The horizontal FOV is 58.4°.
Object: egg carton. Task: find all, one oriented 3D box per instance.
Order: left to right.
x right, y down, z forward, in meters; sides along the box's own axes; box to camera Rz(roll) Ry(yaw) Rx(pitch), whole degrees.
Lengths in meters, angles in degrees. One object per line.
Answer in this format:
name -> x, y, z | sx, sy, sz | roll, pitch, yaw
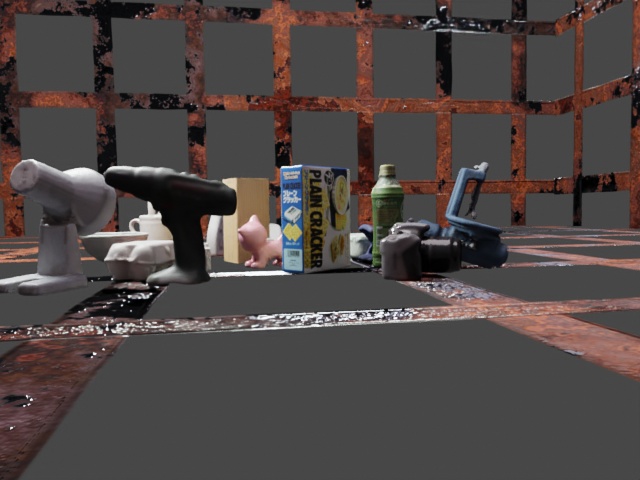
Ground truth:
egg carton -> -0.343, 0.038, 1.124 | 0.107, 0.069, 0.150 | 0, 3, 9

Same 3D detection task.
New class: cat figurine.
cat figurine -> -0.127, 0.003, 1.268 | 0.128, 0.118, 0.067 | -3, 4, -28

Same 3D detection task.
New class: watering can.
watering can -> -0.467, -0.053, 1.670 | 0.173, 0.194, 0.100 | -2, 3, -16

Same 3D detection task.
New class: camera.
camera -> 0.190, 0.018, 1.062 | 0.136, 0.101, 0.143 | 0, 3, 19

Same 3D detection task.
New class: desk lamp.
desk lamp -> -0.443, -0.024, 0.965 | 0.117, 0.213, 0.204 | 0, 3, 13

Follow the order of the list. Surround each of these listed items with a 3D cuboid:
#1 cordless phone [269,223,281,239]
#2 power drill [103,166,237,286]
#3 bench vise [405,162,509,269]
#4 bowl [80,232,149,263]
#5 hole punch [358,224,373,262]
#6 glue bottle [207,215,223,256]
cordless phone -> -0.193, -0.057, 1.763 | 0.147, 0.185, 0.094 | -1, 3, -7
power drill -> -0.262, -0.026, 1.016 | 0.230, 0.208, 0.075 | -1, 3, -10
bench vise -> 0.282, -0.049, 1.185 | 0.207, 0.220, 0.121 | -1, 3, -5
bowl -> -0.523, 0.019, 1.465 | 0.167, 0.075, 0.167 | -1, 3, 0
hole punch -> 0.146, 0.007, 1.366 | 0.101, 0.091, 0.108 | -2, 3, -13
glue bottle -> -0.290, -0.042, 1.627 | 0.037, 0.173, 0.078 | 1, 4, 23
